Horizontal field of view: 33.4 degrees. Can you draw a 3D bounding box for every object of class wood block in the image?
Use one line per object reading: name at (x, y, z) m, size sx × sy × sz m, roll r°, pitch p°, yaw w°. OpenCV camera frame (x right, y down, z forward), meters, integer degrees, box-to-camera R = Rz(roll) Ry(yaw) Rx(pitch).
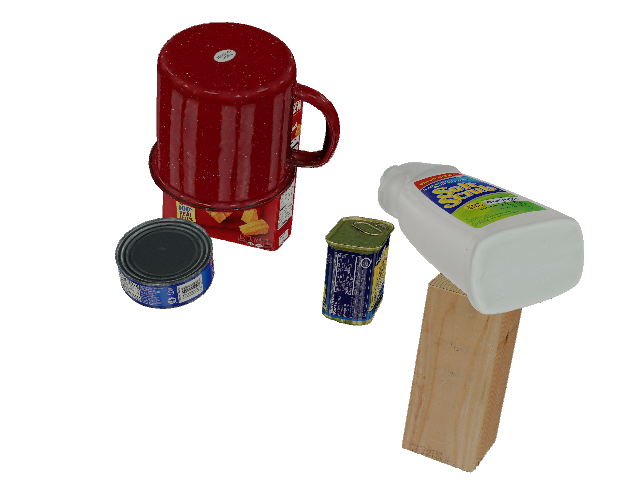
wood block at (0.162, 0.141, 1.205) m, size 0.090 × 0.206 × 0.090 m, roll 16°, pitch 22°, yaw 23°

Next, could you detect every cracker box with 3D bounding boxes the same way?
cracker box at (-0.115, -0.105, 1.365) m, size 0.164 × 0.214 × 0.072 m, roll 14°, pitch 29°, yaw 14°

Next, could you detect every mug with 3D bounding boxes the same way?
mug at (-0.046, -0.075, 0.642) m, size 0.117 × 0.081 × 0.093 m, roll 13°, pitch 43°, yaw 6°

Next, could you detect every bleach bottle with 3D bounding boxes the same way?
bleach bottle at (0.109, -0.018, 0.895) m, size 0.102 × 0.068 × 0.251 m, roll -13°, pitch 22°, yaw -19°

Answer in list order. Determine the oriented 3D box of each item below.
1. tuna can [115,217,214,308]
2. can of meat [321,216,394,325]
tuna can at (-0.137, 0.020, 0.947) m, size 0.086 × 0.034 × 0.086 m, roll -1°, pitch 43°, yaw 0°
can of meat at (0.037, 0.030, 1.086) m, size 0.057 × 0.084 × 0.102 m, roll 9°, pitch 18°, yaw 12°
